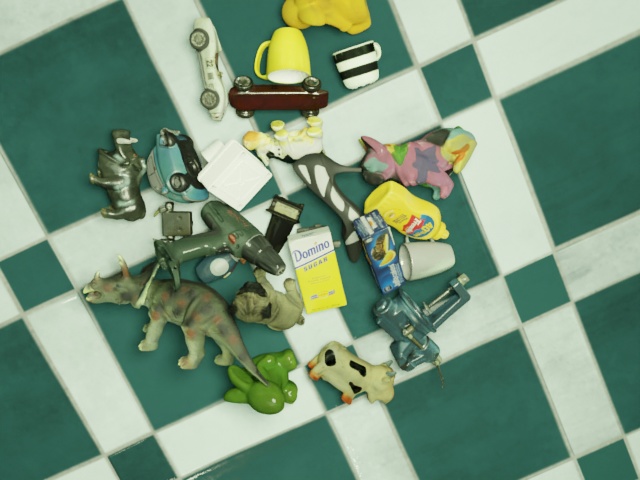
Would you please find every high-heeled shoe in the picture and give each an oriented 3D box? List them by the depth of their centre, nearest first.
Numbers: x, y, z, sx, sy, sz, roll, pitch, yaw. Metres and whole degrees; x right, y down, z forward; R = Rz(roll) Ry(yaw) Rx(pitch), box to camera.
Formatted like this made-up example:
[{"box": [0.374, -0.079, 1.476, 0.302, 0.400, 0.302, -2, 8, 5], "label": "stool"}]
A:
[{"box": [0.018, -0.061, 1.128, 0.145, 0.086, 0.248, 0, 114, 3], "label": "high-heeled shoe"}]

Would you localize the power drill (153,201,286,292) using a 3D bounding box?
[{"box": [-0.207, 0.022, 1.061, 0.207, 0.085, 0.232, -28, 56, -22], "label": "power drill"}]

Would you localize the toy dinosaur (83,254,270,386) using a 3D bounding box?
[{"box": [-0.267, 0.148, 1.102, 0.405, 0.131, 0.192, 16, 105, 8], "label": "toy dinosaur"}]

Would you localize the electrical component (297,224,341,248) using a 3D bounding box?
[{"box": [-0.002, -0.004, 1.174, 0.094, 0.021, 0.063, -3, 99, -2], "label": "electrical component"}]

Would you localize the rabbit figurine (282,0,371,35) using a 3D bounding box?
[{"box": [0.005, -0.453, 1.053, 0.173, 0.162, 0.121, -6, 112, 15], "label": "rabbit figurine"}]

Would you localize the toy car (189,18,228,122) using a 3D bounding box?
[{"box": [-0.220, -0.340, 1.082, 0.056, 0.073, 0.201, -9, 99, -1], "label": "toy car"}]

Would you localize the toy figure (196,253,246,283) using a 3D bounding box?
[{"box": [-0.192, 0.036, 1.155, 0.154, 0.058, 0.064, -34, 138, 1], "label": "toy figure"}]

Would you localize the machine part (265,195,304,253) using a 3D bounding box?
[{"box": [-0.090, -0.024, 1.159, 0.084, 0.039, 0.138, 18, 96, -14], "label": "machine part"}]

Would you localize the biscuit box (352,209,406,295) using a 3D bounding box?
[{"box": [0.126, 0.030, 1.114, 0.059, 0.063, 0.202, -27, 136, -1], "label": "biscuit box"}]

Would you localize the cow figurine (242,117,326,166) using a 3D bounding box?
[{"box": [-0.072, -0.194, 1.116, 0.167, 0.068, 0.098, -7, 134, -1], "label": "cow figurine"}]

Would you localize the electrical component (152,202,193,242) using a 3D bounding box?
[{"box": [-0.311, -0.030, 1.141, 0.078, 0.045, 0.102, 6, 98, -3], "label": "electrical component"}]

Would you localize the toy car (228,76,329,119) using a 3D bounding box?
[{"box": [-0.084, -0.292, 1.094, 0.202, 0.089, 0.053, -2, 55, -4], "label": "toy car"}]

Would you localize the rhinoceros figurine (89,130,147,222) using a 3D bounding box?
[{"box": [-0.408, -0.130, 1.106, 0.112, 0.073, 0.190, -6, 100, -1], "label": "rhinoceros figurine"}]

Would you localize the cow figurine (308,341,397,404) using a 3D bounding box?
[{"box": [0.083, 0.297, 1.199, 0.195, 0.085, 0.127, 36, 101, -7], "label": "cow figurine"}]

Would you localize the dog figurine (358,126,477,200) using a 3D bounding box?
[{"box": [0.189, -0.181, 1.117, 0.219, 0.108, 0.191, 27, 97, -4], "label": "dog figurine"}]

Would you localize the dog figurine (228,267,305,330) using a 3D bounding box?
[{"box": [-0.100, 0.146, 1.108, 0.172, 0.191, 0.121, 21, 97, -8], "label": "dog figurine"}]

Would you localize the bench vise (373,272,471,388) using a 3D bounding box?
[{"box": [0.240, 0.172, 1.170, 0.240, 0.129, 0.223, -42, 102, 8], "label": "bench vise"}]

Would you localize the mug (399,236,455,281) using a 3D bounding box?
[{"box": [0.233, 0.032, 1.172, 0.107, 0.080, 0.109, -4, 62, -10], "label": "mug"}]

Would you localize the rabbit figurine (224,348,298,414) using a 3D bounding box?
[{"box": [-0.120, 0.304, 1.141, 0.159, 0.170, 0.121, 8, 98, -5], "label": "rabbit figurine"}]

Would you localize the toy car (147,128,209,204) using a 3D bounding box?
[{"box": [-0.302, -0.140, 1.098, 0.103, 0.109, 0.161, -22, 91, 18], "label": "toy car"}]
